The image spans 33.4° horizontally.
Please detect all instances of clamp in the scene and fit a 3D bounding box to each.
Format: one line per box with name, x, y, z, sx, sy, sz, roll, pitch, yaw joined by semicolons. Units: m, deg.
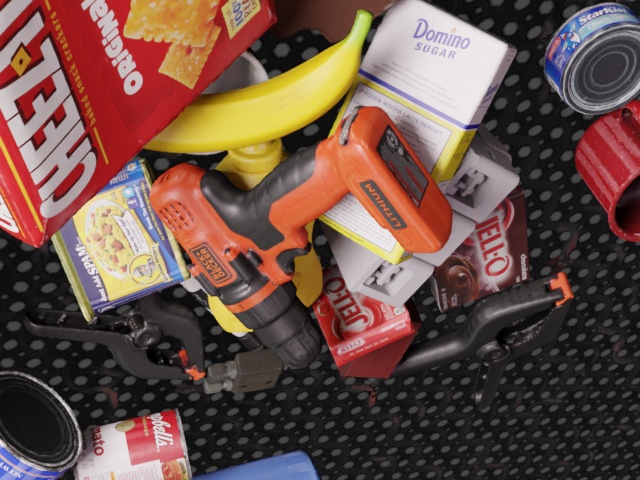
clamp;-0.162;0.075;0.896;0.120;0.039;0.171;-27;131;5
clamp;0.152;0.096;1.016;0.164;0.036;0.210;12;138;-29

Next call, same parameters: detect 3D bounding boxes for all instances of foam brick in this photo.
foam brick;0.048;0.082;0.971;0.051;0.053;0.078;8;127;-27

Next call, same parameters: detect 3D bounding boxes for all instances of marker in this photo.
marker;-0.084;0.061;0.926;0.020;0.020;0.121;-31;134;8

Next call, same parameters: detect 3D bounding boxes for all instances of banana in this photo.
banana;-0.056;-0.090;0.678;0.197;0.037;0.069;-18;117;-7

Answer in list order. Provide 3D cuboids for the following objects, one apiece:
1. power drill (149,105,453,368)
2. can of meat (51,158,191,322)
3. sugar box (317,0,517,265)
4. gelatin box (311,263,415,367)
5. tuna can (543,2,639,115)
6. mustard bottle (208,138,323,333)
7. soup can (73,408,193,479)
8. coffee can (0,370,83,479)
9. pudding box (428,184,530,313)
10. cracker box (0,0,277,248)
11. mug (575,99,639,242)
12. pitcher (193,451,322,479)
power drill;-0.005;0.001;0.747;0.188;0.057;0.184;-24;116;31
can of meat;-0.152;-0.002;0.800;0.084;0.057;0.102;-20;108;-5
sugar box;0.061;-0.081;0.775;0.176;0.093;0.048;-63;164;15
gelatin box;0.032;0.056;0.915;0.073;0.089;0.030;-23;135;1
tuna can;0.223;-0.142;0.846;0.086;0.034;0.086;-11;133;-12
mustard bottle;-0.047;-0.016;0.841;0.096;0.058;0.192;-20;135;-19
soup can;-0.174;0.200;0.985;0.102;0.068;0.068;-11;133;-10
coffee can;-0.287;0.194;0.912;0.140;0.103;0.102;-43;131;18
pudding box;0.136;0.002;0.941;0.090;0.039;0.113;-19;135;-5
cracker box;-0.118;-0.126;0.563;0.213;0.072;0.164;-50;152;-27
mug;0.267;-0.067;0.897;0.093;0.081;0.117;-21;135;-2
pitcher;-0.112;0.301;1.062;0.242;0.145;0.149;-14;169;-12
